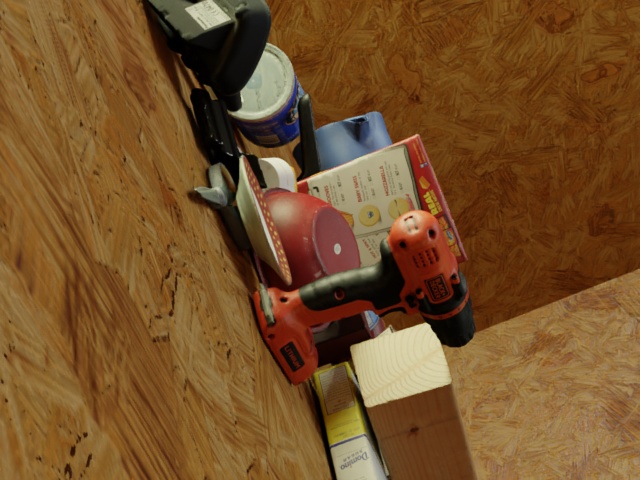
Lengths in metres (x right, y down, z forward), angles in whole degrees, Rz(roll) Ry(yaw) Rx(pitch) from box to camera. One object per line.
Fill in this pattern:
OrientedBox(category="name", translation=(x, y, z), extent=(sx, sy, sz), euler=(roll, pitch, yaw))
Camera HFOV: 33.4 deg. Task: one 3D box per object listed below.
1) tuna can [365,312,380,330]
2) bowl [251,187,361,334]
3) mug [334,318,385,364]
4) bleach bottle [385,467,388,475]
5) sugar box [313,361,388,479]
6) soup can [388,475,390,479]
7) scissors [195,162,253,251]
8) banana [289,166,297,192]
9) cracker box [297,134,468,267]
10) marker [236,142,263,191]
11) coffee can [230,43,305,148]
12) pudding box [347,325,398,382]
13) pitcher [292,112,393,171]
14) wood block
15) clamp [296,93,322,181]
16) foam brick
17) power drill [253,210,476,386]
OrientedBox(category="tuna can", translation=(0.031, 0.102, 1.363), extent=(0.086, 0.086, 0.034), euler=(-99, 165, -73))
OrientedBox(category="bowl", translation=(-0.004, 0.014, 1.120), extent=(0.162, 0.055, 0.162), euler=(35, 45, -46))
OrientedBox(category="mug", translation=(0.051, 0.123, 1.457), extent=(0.117, 0.093, 0.081), euler=(143, -69, -71))
OrientedBox(category="bleach bottle", translation=(0.108, 0.322, 1.403), extent=(0.251, 0.068, 0.102), euler=(65, 4, -69))
OrientedBox(category="sugar box", translation=(0.037, 0.218, 1.094), extent=(0.176, 0.048, 0.093), euler=(-101, 170, -56))
OrientedBox(category="soup can", translation=(0.099, 0.322, 1.206), extent=(0.102, 0.068, 0.068), euler=(-107, 174, -55))
OrientedBox(category="scissors", translation=(-0.084, -0.021, 0.956), extent=(0.202, 0.016, 0.096), euler=(-97, 164, -76))
OrientedBox(category="banana", translation=(-0.023, 0.013, 1.247), extent=(0.198, 0.069, 0.037), euler=(64, -13, -3))
OrientedBox(category="cracker box", translation=(0.049, -0.014, 1.293), extent=(0.072, 0.214, 0.164), euler=(-43, 111, -85))
OrientedBox(category="marker", translation=(-0.082, -0.072, 1.155), extent=(0.121, 0.020, 0.020), euler=(62, 1, 21))
OrientedBox(category="coffee can", translation=(-0.074, -0.185, 1.382), extent=(0.140, 0.103, 0.103), euler=(51, 17, -78))
OrientedBox(category="pudding box", translation=(0.070, 0.162, 1.194), extent=(0.090, 0.113, 0.039), euler=(40, 14, -27))
OrientedBox(category="pitcher", translation=(0.065, -0.036, 1.431), extent=(0.149, 0.145, 0.243), euler=(7, 58, -67))
OrientedBox(category="wood block", translation=(0.105, 0.198, 1.123), extent=(0.090, 0.091, 0.206), euler=(-104, 177, -50))
OrientedBox(category="clamp", translation=(0.016, -0.061, 1.346), extent=(0.036, 0.164, 0.210), euler=(-18, 130, -85))
OrientedBox(category="foam brick", translation=(0.015, 0.101, 1.197), extent=(0.051, 0.078, 0.053), euler=(65, 5, -54))
OrientedBox(category="power drill", translation=(0.045, 0.067, 0.985), extent=(0.184, 0.187, 0.057), euler=(62, 6, -45))
